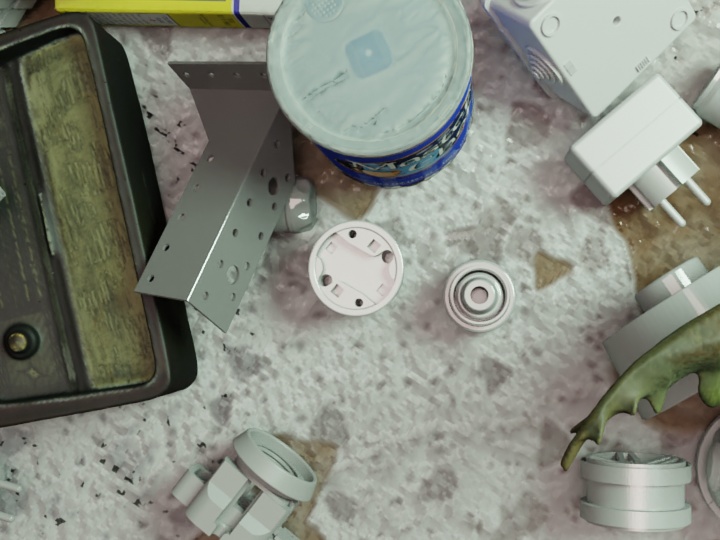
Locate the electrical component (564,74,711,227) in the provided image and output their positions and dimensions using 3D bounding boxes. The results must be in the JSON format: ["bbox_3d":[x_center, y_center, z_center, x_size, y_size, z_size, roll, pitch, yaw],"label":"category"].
[{"bbox_3d":[0.169,-0.060,0.623,0.066,0.047,0.076,-41,84,3],"label":"electrical component"}]

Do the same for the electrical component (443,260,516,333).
[{"bbox_3d":[0.069,0.015,0.623,0.043,0.062,0.043,0,87,6],"label":"electrical component"}]

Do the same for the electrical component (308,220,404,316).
[{"bbox_3d":[0.000,0.000,0.639,0.055,0.047,0.055,0,88,6],"label":"electrical component"}]

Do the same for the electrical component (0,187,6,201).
[{"bbox_3d":[-0.250,-0.050,0.563,0.057,0.113,0.078,-45,84,2],"label":"electrical component"}]

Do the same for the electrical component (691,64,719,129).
[{"bbox_3d":[0.227,-0.096,0.620,0.055,0.045,0.045,34,91,7],"label":"electrical component"}]

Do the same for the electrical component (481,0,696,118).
[{"bbox_3d":[0.131,-0.147,0.607,0.099,0.100,0.048,-45,40,3],"label":"electrical component"}]

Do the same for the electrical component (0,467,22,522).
[{"bbox_3d":[-0.247,0.134,0.662,0.079,0.044,0.077,14,89,7],"label":"electrical component"}]

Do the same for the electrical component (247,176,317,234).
[{"bbox_3d":[-0.058,-0.039,0.654,0.061,0.035,0.035,-1,87,9],"label":"electrical component"}]

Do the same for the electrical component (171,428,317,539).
[{"bbox_3d":[-0.062,0.131,0.636,0.078,0.058,0.057,38,94,7],"label":"electrical component"}]

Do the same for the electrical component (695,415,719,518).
[{"bbox_3d":[0.235,0.114,0.607,0.080,0.051,0.080,0,88,6],"label":"electrical component"}]

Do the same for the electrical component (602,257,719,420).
[{"bbox_3d":[0.185,0.028,0.590,0.108,0.108,0.060,-33,78,4],"label":"electrical component"}]

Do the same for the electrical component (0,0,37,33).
[{"bbox_3d":[-0.233,-0.167,0.667,0.048,0.066,0.055,43,112,5],"label":"electrical component"}]
